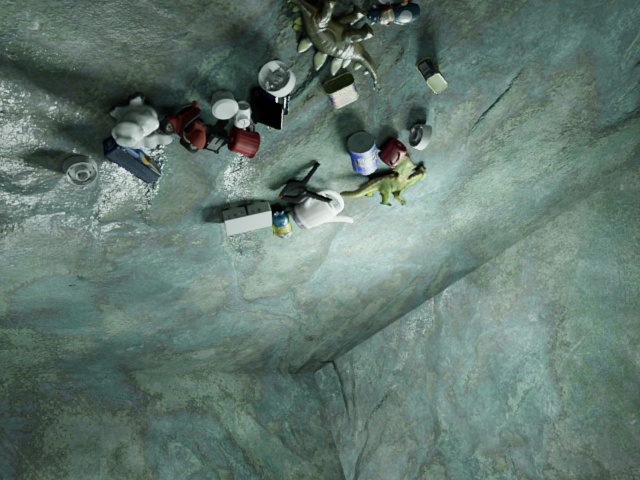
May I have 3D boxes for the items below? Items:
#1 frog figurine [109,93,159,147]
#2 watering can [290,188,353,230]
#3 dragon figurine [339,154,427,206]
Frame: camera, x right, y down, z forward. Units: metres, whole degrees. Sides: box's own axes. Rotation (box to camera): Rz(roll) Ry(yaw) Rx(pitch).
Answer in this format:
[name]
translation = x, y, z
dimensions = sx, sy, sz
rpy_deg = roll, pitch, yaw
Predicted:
[frog figurine]
translation = -0.530, -0.322, 1.477
dimensions = 0.138, 0.163, 0.120
rpy_deg = -16, 150, -7
[watering can]
translation = 0.007, -0.110, 2.193
dimensions = 0.223, 0.106, 0.342
rpy_deg = -26, 148, 11
[dragon figurine]
translation = 0.292, -0.265, 2.162
dimensions = 0.411, 0.124, 0.238
rpy_deg = -1, 126, -33
